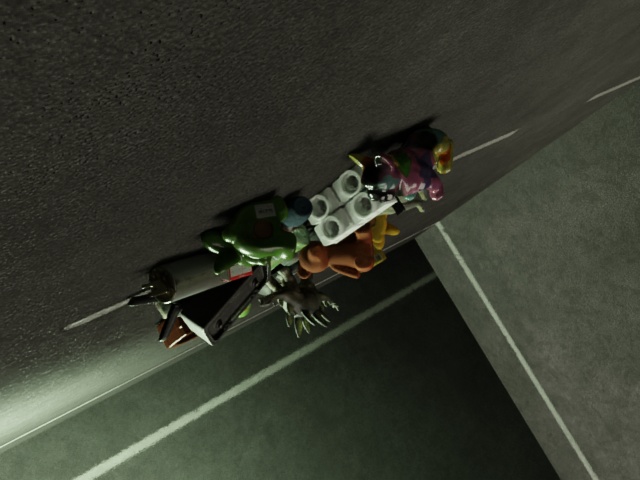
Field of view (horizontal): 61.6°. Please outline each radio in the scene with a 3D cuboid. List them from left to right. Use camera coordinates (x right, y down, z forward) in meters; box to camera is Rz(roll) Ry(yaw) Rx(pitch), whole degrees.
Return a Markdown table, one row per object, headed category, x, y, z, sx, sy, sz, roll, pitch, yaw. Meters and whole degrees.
| category | x | y | z | sx | sy | sz | roll | pitch | yaw |
| --- | --- | --- | --- | --- | --- | --- | --- | --- | --- |
| radio | -0.206 | 0.123 | 1.224 | 0.229 | 0.073 | 0.131 | -49 | 162 | -25 |

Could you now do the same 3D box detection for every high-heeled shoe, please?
| category | x | y | z | sx | sy | sz | roll | pitch | yaw |
| --- | --- | --- | --- | --- | --- | --- | --- | --- | --- |
| high-heeled shoe | -0.142 | 0.099 | 1.756 | 0.249 | 0.086 | 0.145 | -12 | -140 | 52 |

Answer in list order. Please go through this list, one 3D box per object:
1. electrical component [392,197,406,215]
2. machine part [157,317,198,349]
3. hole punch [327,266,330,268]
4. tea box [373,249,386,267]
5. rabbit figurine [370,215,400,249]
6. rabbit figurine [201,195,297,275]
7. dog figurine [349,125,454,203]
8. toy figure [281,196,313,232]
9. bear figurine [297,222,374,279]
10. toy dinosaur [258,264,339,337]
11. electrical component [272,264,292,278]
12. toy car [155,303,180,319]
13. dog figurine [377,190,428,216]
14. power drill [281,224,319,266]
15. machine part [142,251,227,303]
| category | x | y | z | sx | sy | sz | roll | pitch | yaw |
| --- | --- | --- | --- | --- | --- | --- | --- | --- | --- |
| electrical component | 0.147 | -0.106 | 1.259 | 0.048 | 0.119 | 0.075 | -25 | 173 | -29 |
| machine part | -0.376 | 0.239 | 1.634 | 0.201 | 0.087 | 0.201 | -22 | 169 | -48 |
| hole punch | 0.034 | 0.011 | 1.731 | 0.142 | 0.092 | 0.116 | -38 | -162 | 30 |
| tea box | 0.119 | 0.009 | 1.653 | 0.068 | 0.169 | 0.098 | -37 | 167 | 33 |
| rabbit figurine | 0.150 | -0.061 | 1.514 | 0.122 | 0.162 | 0.173 | -44 | -174 | 12 |
| rabbit figurine | -0.133 | 0.014 | 1.015 | 0.159 | 0.121 | 0.170 | -19 | 165 | -23 |
| dog figurine | 0.161 | -0.157 | 1.065 | 0.219 | 0.191 | 0.109 | 15 | 178 | -45 |
| toy figure | -0.062 | -0.045 | 1.125 | 0.154 | 0.064 | 0.058 | -36 | -152 | 60 |
| bear figurine | 0.031 | 0.028 | 1.292 | 0.196 | 0.120 | 0.132 | 0 | 163 | 8 |
| toy dinosaur | -0.048 | 0.169 | 1.545 | 0.105 | 0.198 | 0.471 | -24 | 171 | 22 |
| electrical component | -0.160 | 0.091 | 1.588 | 0.134 | 0.058 | 0.115 | -24 | 167 | -38 |
| toy car | -0.298 | 0.126 | 1.276 | 0.202 | 0.073 | 0.056 | -20 | 163 | -48 |
| dog figurine | 0.158 | -0.121 | 1.330 | 0.191 | 0.121 | 0.172 | -13 | 138 | -2 |
| power drill | -0.003 | -0.004 | 1.483 | 0.207 | 0.086 | 0.232 | -26 | 173 | -45 |
| machine part | -0.255 | 0.070 | 1.087 | 0.079 | 0.079 | 0.243 | -36 | 170 | 36 |
